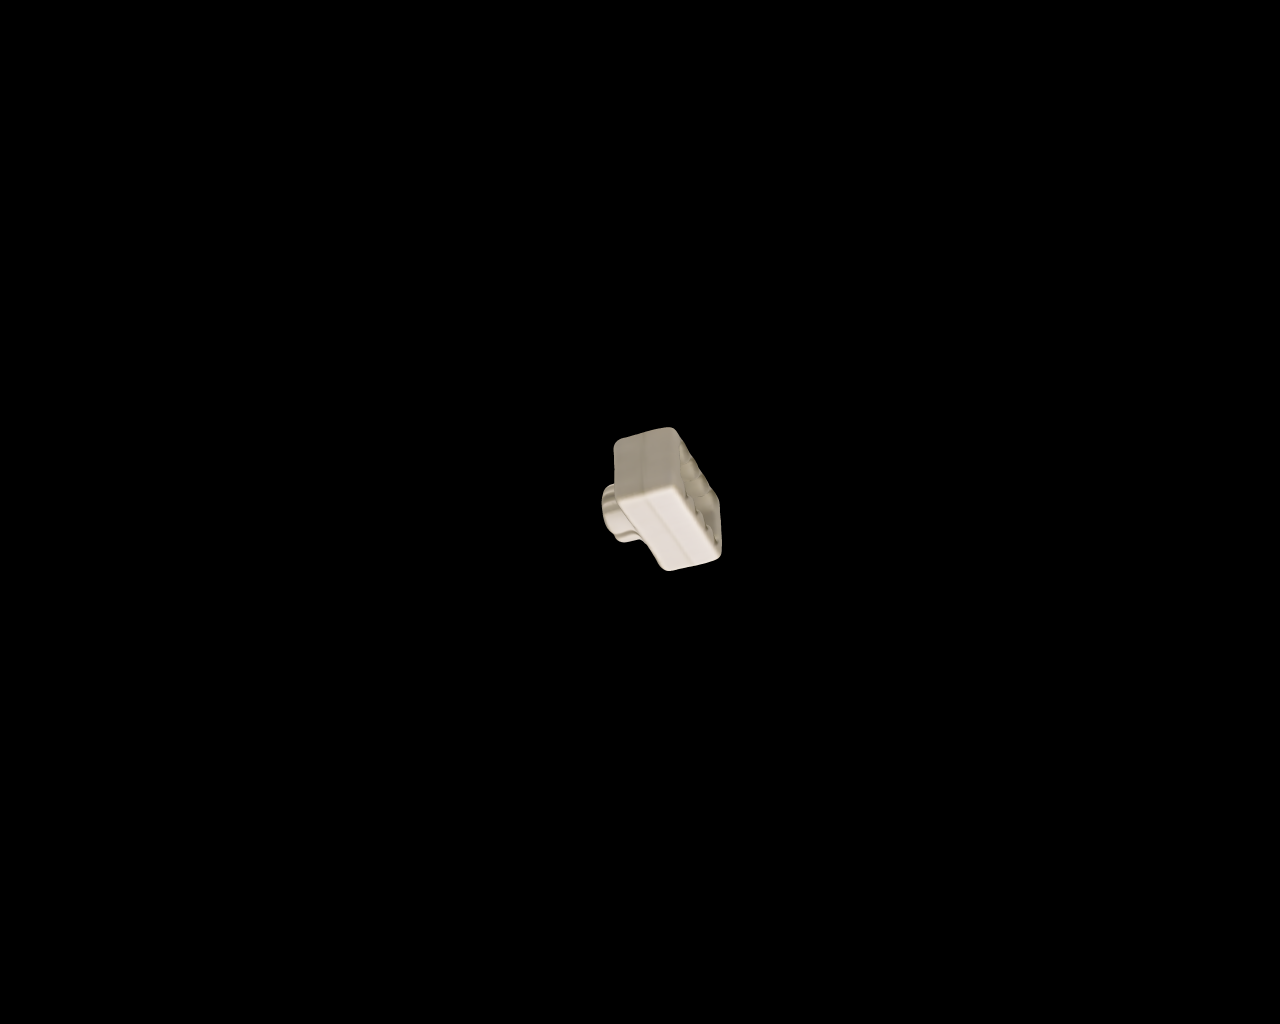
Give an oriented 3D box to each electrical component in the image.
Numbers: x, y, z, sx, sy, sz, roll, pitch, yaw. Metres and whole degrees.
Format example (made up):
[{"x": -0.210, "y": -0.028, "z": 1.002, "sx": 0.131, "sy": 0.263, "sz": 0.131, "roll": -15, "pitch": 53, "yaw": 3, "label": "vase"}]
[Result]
[{"x": 0.001, "y": -0.003, "z": 0.650, "sx": 0.076, "sy": 0.047, "sz": 0.083, "roll": -13, "pitch": -38, "yaw": 18, "label": "electrical component"}]
